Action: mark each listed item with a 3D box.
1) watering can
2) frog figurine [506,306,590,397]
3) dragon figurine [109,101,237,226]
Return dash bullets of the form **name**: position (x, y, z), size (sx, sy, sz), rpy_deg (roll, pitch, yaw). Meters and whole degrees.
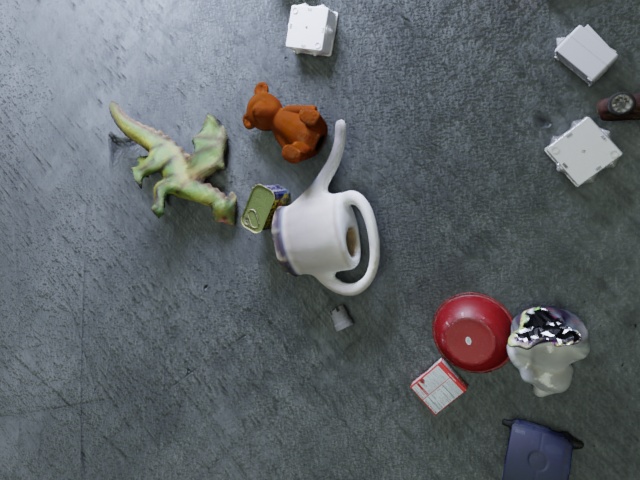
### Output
- **watering can**: position (0.003, -0.053, 1.051), size (0.223, 0.104, 0.347), rpy_deg (-11, 92, 25)
- **frog figurine**: position (0.409, 0.199, 0.917), size (0.137, 0.125, 0.156), rpy_deg (-21, 125, 13)
- **dragon figurine**: position (-0.321, -0.202, 1.203), size (0.242, 0.122, 0.412), rpy_deg (-29, 86, 7)
